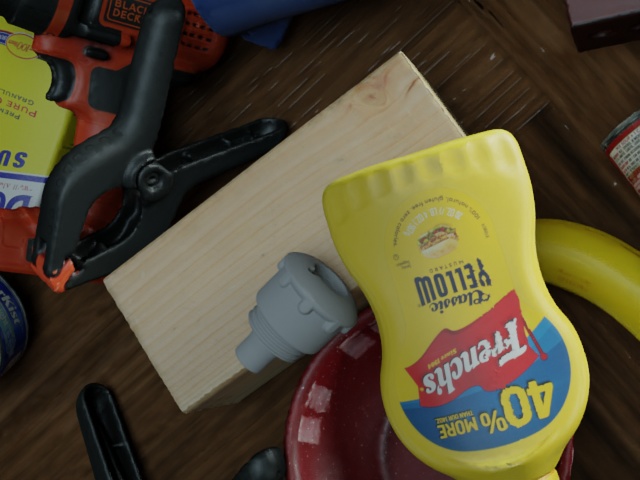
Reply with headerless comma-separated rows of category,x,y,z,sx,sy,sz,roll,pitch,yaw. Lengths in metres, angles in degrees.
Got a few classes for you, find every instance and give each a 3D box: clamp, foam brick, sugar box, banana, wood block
clamp,-0.103,-0.049,0.598,0.171,0.120,0.039,-45,34,-16
foam brick,0.169,-0.138,0.571,0.078,0.053,0.051,-10,84,17
sugar box,-0.195,-0.075,0.687,0.093,0.048,0.176,20,91,18
banana,0.165,0.043,0.571,0.198,0.037,0.070,35,112,18
wood block,-0.004,0.001,0.598,0.206,0.090,0.091,-37,77,12
clamp,-0.101,0.193,0.634,0.165,0.036,0.210,19,102,39

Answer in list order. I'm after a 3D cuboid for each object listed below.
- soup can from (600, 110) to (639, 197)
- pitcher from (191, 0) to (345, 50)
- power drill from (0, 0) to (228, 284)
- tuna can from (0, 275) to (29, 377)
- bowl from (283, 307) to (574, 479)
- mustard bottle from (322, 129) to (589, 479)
soup can,0.201,-0.026,0.545,0.068,0.068,0.102,-35,77,13
pitcher,0.036,-0.210,0.572,0.243,0.149,0.145,-11,76,15
power drill,-0.154,-0.074,0.622,0.057,0.184,0.188,27,105,60
tuna can,-0.232,0.056,0.679,0.086,0.033,0.086,6,114,14
bowl,0.063,0.111,0.575,0.162,0.055,0.162,-9,69,26
mustard bottle,0.072,0.052,0.501,0.096,0.058,0.191,-17,88,7
